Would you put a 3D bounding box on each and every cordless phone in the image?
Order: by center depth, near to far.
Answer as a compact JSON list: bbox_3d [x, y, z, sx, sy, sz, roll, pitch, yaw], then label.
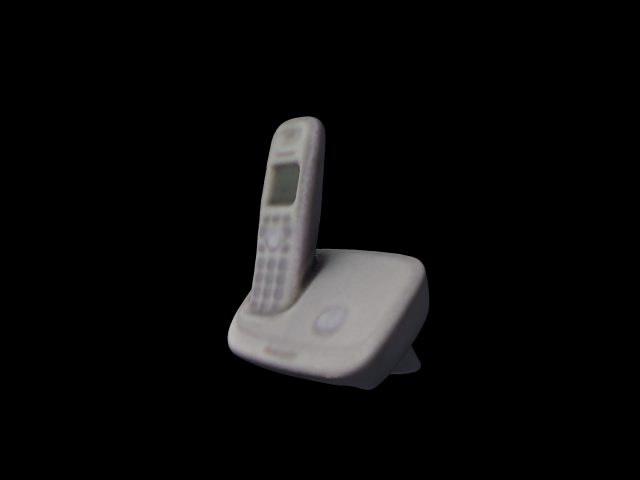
[{"bbox_3d":[0.004,0.001,0.400,0.147,0.185,0.094,2,3,43],"label":"cordless phone"}]
